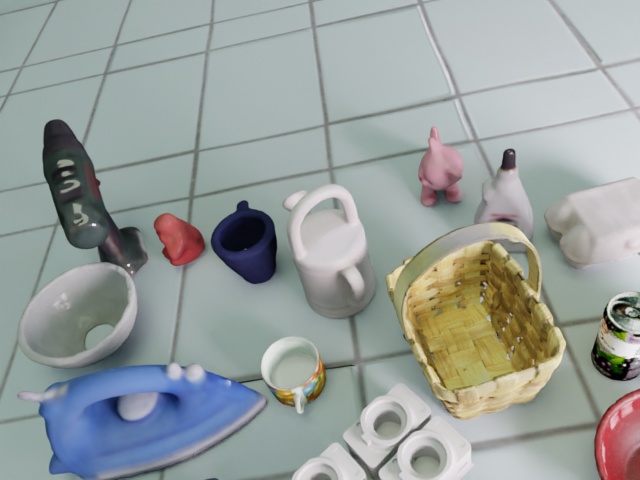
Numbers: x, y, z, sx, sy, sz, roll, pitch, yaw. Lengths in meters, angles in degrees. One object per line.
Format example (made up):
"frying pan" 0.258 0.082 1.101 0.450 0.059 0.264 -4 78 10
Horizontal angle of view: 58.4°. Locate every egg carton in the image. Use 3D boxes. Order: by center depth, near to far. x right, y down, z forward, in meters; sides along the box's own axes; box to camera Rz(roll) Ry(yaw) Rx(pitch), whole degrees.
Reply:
"egg carton" 0.379 -0.020 0.747 0.150 0.069 0.107 -15 47 1

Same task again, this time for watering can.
"watering can" 0.005 0.004 0.737 0.172 0.194 0.101 26 60 32

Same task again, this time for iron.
"iron" -0.203 0.185 0.665 0.258 0.142 0.118 -14 47 2

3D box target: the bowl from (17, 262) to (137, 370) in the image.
"bowl" -0.325 0.116 0.803 0.167 0.075 0.167 -7 48 8

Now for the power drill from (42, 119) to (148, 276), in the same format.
"power drill" -0.343 -0.047 0.862 0.076 0.209 0.229 -26 48 -9

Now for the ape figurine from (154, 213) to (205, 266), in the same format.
"ape figurine" -0.223 -0.006 0.874 0.076 0.092 0.077 -10 47 6

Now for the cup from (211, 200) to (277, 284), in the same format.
"cup" -0.101 0.009 0.828 0.091 0.095 0.117 -13 47 3

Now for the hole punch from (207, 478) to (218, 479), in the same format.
"hole punch" -0.145 0.299 0.583 0.108 0.091 0.101 -20 47 -4

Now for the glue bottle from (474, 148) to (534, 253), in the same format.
"glue bottle" 0.239 -0.051 0.739 0.078 0.173 0.037 0 49 15

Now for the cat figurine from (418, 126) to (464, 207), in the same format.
"cat figurine" 0.177 -0.114 0.850 0.067 0.118 0.128 -6 48 9
